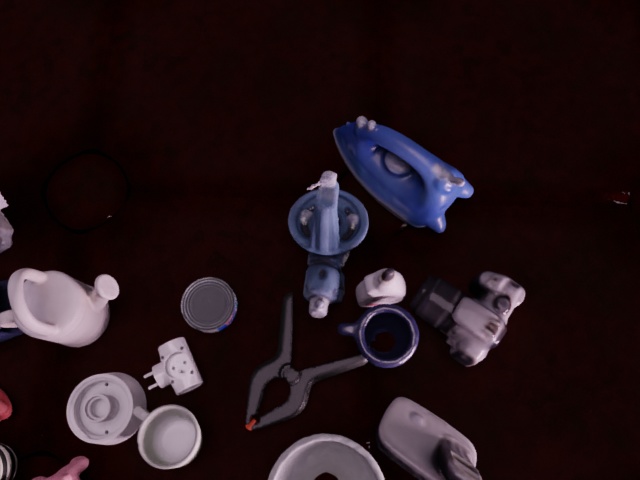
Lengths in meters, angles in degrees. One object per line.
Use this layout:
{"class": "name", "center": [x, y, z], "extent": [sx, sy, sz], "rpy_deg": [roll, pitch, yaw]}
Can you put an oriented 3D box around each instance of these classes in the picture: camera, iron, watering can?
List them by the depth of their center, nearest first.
{"class": "watering can", "center": [-0.383, 0.092, 0.834], "extent": [0.173, 0.194, 0.101], "rpy_deg": [-37, 76, -9]}
{"class": "camera", "center": [0.217, 0.099, 0.868], "extent": [0.136, 0.101, 0.143], "rpy_deg": [34, 77, 10]}
{"class": "iron", "center": [0.122, -0.131, 0.914], "extent": [0.258, 0.141, 0.119], "rpy_deg": [37, 78, 11]}

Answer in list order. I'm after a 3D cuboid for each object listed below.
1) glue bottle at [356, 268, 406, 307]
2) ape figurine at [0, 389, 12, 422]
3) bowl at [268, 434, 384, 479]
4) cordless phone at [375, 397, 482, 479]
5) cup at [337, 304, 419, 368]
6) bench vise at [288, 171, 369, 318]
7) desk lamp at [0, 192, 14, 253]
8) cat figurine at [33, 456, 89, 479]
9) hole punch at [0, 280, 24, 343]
{"class": "glue bottle", "center": [0.093, 0.066, 0.842], "extent": [0.078, 0.173, 0.037], "rpy_deg": [-12, 74, -2]}
{"class": "ape figurine", "center": [-0.505, 0.252, 0.845], "extent": [0.078, 0.092, 0.076], "rpy_deg": [-2, 74, 1]}
{"class": "bowl", "center": [0.009, 0.360, 0.811], "extent": [0.167, 0.075, 0.167], "rpy_deg": [0, 74, 1]}
{"class": "cordless phone", "center": [0.150, 0.282, 0.773], "extent": [0.147, 0.185, 0.094], "rpy_deg": [30, 77, 10]}
{"class": "cup", "center": [0.084, 0.146, 0.860], "extent": [0.117, 0.095, 0.092], "rpy_deg": [7, 74, 3]}
{"class": "bench vise", "center": [0.019, 0.001, 0.838], "extent": [0.121, 0.220, 0.207], "rpy_deg": [-12, 74, -2]}
{"class": "desk lamp", "center": [-0.558, -0.041, 0.866], "extent": [0.203, 0.213, 0.118], "rpy_deg": [-37, 76, -9]}
{"class": "cat figurine", "center": [-0.396, 0.360, 0.798], "extent": [0.128, 0.118, 0.067], "rpy_deg": [-28, 75, -6]}
{"class": "hole punch", "center": [-0.526, 0.113, 0.885], "extent": [0.101, 0.091, 0.108], "rpy_deg": [-21, 74, -4]}
